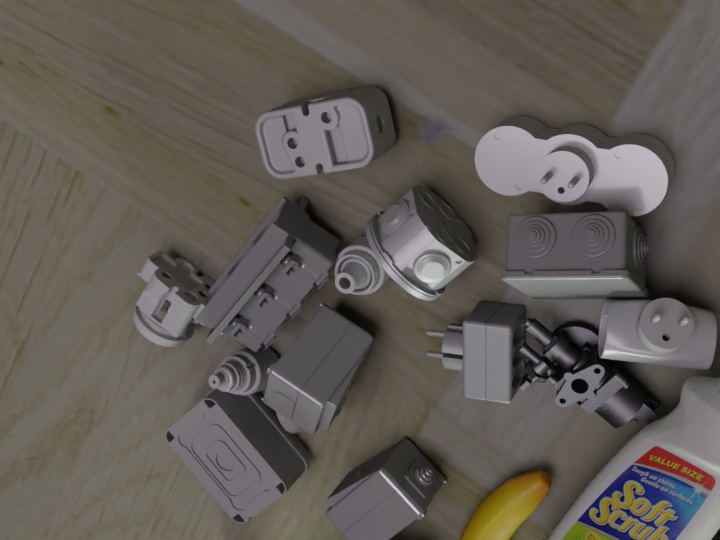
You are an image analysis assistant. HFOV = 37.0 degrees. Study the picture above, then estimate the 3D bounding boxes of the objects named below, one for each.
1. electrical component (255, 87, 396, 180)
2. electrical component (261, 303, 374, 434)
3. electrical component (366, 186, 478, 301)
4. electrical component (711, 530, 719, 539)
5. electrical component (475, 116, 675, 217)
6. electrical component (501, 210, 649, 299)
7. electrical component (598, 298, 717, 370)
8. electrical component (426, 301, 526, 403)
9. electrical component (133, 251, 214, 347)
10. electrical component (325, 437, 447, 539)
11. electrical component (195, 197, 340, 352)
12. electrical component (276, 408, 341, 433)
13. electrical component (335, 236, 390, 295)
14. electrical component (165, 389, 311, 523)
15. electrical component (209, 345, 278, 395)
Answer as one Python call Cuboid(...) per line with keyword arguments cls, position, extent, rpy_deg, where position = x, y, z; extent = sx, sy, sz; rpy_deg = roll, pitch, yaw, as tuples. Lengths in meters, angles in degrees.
Cuboid(cls="electrical component", position=(-0.024, -0.107, 0.834), extent=(0.095, 0.059, 0.053), rpy_deg=(-6, 107, 26))
Cuboid(cls="electrical component", position=(-0.028, 0.079, 0.892), extent=(0.061, 0.096, 0.061), rpy_deg=(33, 148, 10))
Cuboid(cls="electrical component", position=(0.047, -0.021, 0.824), extent=(0.051, 0.080, 0.080), rpy_deg=(-41, 90, 25))
Cuboid(cls="electrical component", position=(0.279, 0.243, 0.841), extent=(0.079, 0.043, 0.077), rpy_deg=(-32, 94, 31))
Cuboid(cls="electrical component", position=(0.148, -0.071, 0.762), extent=(0.138, 0.074, 0.052), rpy_deg=(12, 114, 20))
Cuboid(cls="electrical component", position=(0.156, -0.010, 0.770), extent=(0.100, 0.100, 0.048), rpy_deg=(-1, 79, 24))
Cuboid(cls="electrical component", position=(0.215, 0.042, 0.766), extent=(0.077, 0.079, 0.043), rpy_deg=(6, 75, 5))
Cuboid(cls="electrical component", position=(0.089, 0.062, 0.855), extent=(0.077, 0.047, 0.065), rpy_deg=(6, 111, 22))
Cuboid(cls="electrical component", position=(-0.165, 0.030, 0.952), extent=(0.078, 0.058, 0.057), rpy_deg=(39, 117, 7))
Cuboid(cls="electrical component", position=(0.024, 0.189, 0.924), extent=(0.061, 0.062, 0.096), rpy_deg=(47, 120, 2))
Cuboid(cls="electrical component", position=(-0.075, 0.008, 0.894), extent=(0.063, 0.078, 0.121), rpy_deg=(34, 121, -13))
Cuboid(cls="electrical component", position=(-0.045, 0.118, 0.942), extent=(0.046, 0.040, 0.040), rpy_deg=(-21, 100, 23))
Cuboid(cls="electrical component", position=(0.000, 0.000, 0.862), extent=(0.043, 0.062, 0.043), rpy_deg=(9, 113, 21))
Cuboid(cls="electrical component", position=(-0.109, 0.160, 0.976), extent=(0.078, 0.057, 0.113), rpy_deg=(-40, 90, 31))
Cuboid(cls="electrical component", position=(-0.103, 0.090, 0.938), extent=(0.040, 0.078, 0.040), rpy_deg=(4, 98, 30))
